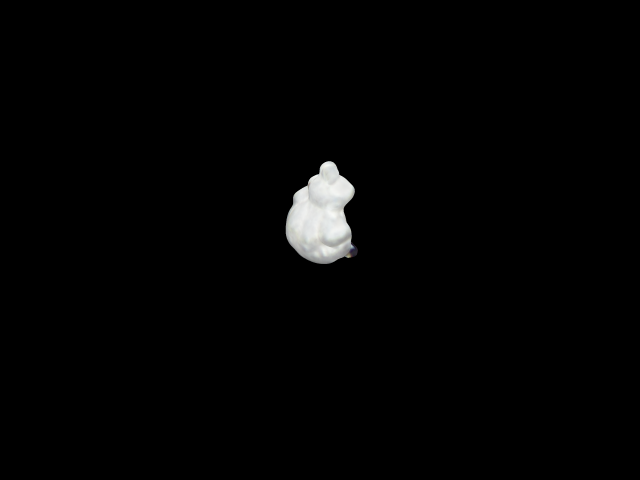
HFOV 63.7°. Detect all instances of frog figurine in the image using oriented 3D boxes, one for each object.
[{"bbox_3d":[0.003,-0.043,0.850,0.123,0.140,0.155,-17,-37,-13],"label":"frog figurine"}]
